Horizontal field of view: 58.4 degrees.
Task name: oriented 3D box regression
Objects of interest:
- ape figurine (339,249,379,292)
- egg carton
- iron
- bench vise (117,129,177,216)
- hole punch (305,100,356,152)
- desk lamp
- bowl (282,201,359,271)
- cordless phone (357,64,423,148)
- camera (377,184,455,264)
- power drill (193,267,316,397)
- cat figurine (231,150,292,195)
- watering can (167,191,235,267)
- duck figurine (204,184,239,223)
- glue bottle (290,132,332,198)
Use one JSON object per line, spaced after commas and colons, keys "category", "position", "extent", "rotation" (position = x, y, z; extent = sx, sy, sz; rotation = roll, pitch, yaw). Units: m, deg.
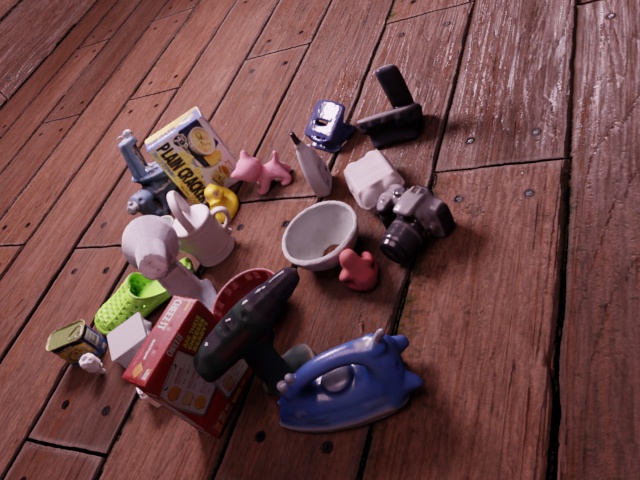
{"category": "ape figurine", "position": [0.067, 0.050, 1.073], "extent": [0.078, 0.092, 0.076], "rotation": [-30, 42, 5]}
{"category": "egg carton", "position": [0.114, -0.126, 1.222], "extent": [0.107, 0.070, 0.150], "rotation": [-31, 42, 4]}
{"category": "iron", "position": [0.021, 0.222, 0.906], "extent": [0.258, 0.142, 0.118], "rotation": [-26, 42, 10]}
{"category": "bench vise", "position": [-0.463, -0.173, 1.523], "extent": [0.121, 0.220, 0.207], "rotation": [-19, 44, 17]}
{"category": "hole punch", "position": [0.018, -0.281, 1.411], "extent": [0.108, 0.091, 0.101], "rotation": [24, 67, 44]}
{"category": "desk lamp", "position": [-0.317, 0.067, 1.212], "extent": [0.118, 0.214, 0.202], "rotation": [-38, 42, -4]}
{"category": "bowl", "position": [0.011, 0.004, 1.164], "extent": [0.167, 0.075, 0.167], "rotation": [-18, 44, 18]}
{"category": "cordless phone", "position": [0.142, -0.309, 1.286], "extent": [0.147, 0.186, 0.094], "rotation": [-15, 45, 21]}
{"category": "camera", "position": [0.157, -0.034, 1.086], "extent": [0.142, 0.101, 0.137], "rotation": [22, 66, 43]}
{"category": "power drill", "position": [-0.090, 0.172, 0.973], "extent": [0.230, 0.209, 0.075], "rotation": [-39, 42, -4]}
{"category": "cat figurine", "position": [-0.148, -0.175, 1.400], "extent": [0.127, 0.118, 0.067], "rotation": [-23, 43, 13]}
{"category": "watering can", "position": [-0.291, -0.029, 1.298], "extent": [0.173, 0.195, 0.100], "rotation": [-44, 42, -10]}
{"category": "duck figurine", "position": [-0.253, -0.105, 1.426], "extent": [0.077, 0.086, 0.104], "rotation": [-23, 43, 13]}
{"category": "glue bottle", "position": [-0.024, -0.177, 1.280], "extent": [0.037, 0.174, 0.078], "rotation": [-14, 46, 22]}
